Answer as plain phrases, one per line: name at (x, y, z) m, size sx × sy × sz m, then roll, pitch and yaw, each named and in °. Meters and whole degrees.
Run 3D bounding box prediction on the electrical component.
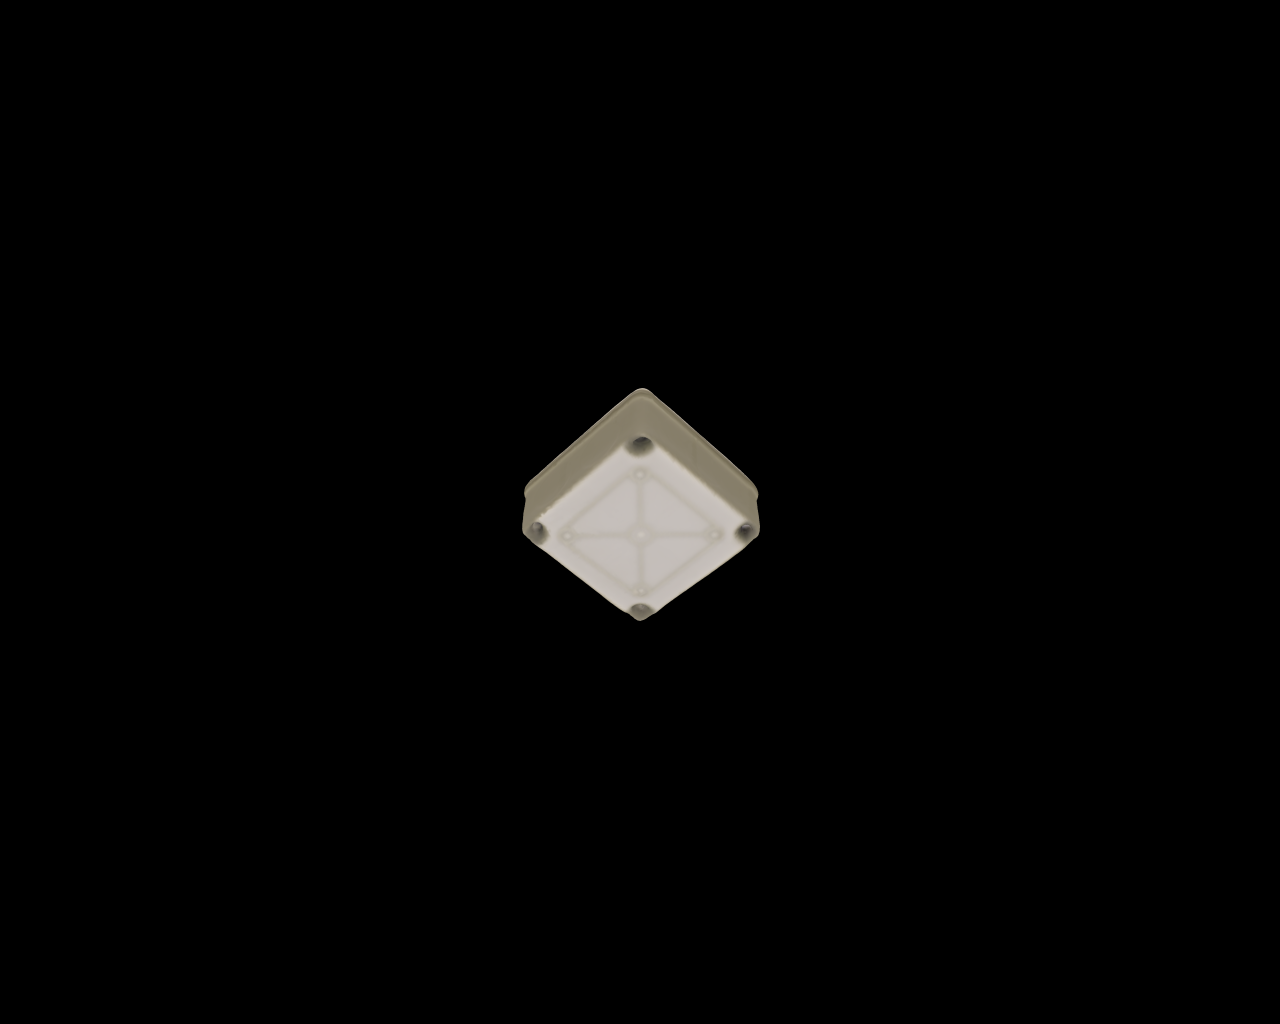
electrical component at (0.001, -0.003, 0.650) m, size 0.108 × 0.056 × 0.108 m, roll -39°, pitch -62°, yaw 25°
